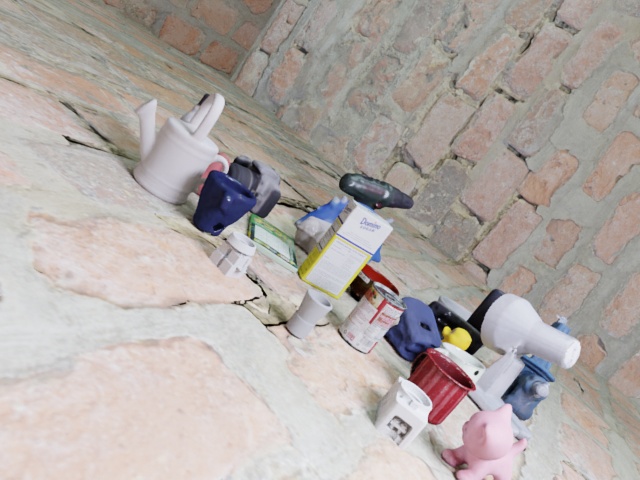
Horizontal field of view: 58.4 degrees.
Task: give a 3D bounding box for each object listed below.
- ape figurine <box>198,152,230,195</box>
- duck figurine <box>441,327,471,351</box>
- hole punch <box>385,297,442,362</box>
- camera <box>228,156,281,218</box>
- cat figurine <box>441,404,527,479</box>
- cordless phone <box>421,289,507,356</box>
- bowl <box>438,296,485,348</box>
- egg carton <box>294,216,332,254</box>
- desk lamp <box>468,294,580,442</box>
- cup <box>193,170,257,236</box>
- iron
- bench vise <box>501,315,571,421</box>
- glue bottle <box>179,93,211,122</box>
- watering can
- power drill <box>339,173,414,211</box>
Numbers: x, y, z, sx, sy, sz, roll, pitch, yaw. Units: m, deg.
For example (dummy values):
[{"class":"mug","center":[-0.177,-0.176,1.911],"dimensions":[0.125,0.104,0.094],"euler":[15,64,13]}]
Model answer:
[{"class":"ape figurine","center":[-0.208,-0.128,1.115],"dimensions":[0.076,0.092,0.077],"euler":[27,16,-39]},{"class":"duck figurine","center":[0.273,0.222,1.162],"dimensions":[0.078,0.086,0.104],"euler":[25,17,-44]},{"class":"hole punch","center":[0.186,0.174,1.087],"dimensions":[0.109,0.091,0.100],"euler":[26,16,-42]},{"class":"camera","center":[-0.164,-0.136,1.245],"dimensions":[0.137,0.100,0.142],"euler":[21,19,-51]},{"class":"cat figurine","center":[0.231,0.275,0.769],"dimensions":[0.128,0.117,0.067],"euler":[29,14,-32]},{"class":"cordless phone","center":[0.325,0.165,1.284],"dimensions":[0.147,0.185,0.094],"euler":[38,12,8]},{"class":"bowl","center":[0.339,0.215,1.401],"dimensions":[0.168,0.074,0.167],"euler":[35,12,-8]},{"class":"egg carton","center":[0.012,0.005,1.286],"dimensions":[0.107,0.069,0.151],"euler":[43,14,28]},{"class":"desk lamp","center":[0.381,0.236,1.107],"dimensions":[0.118,0.213,0.202],"euler":[26,16,-41]},{"class":"cup","center":[-0.165,-0.050,0.936],"dimensions":[0.092,0.095,0.117],"euler":[34,12,-14]},{"class":"iron","center":[0.071,-0.042,1.454],"dimensions":[0.259,0.141,0.118],"euler":[28,15,-36]},{"class":"bench vise","center":[0.475,0.271,1.222],"dimensions":[0.122,0.219,0.207],"euler":[33,12,-16]},{"class":"glue bottle","center":[-0.251,-0.196,1.056],"dimensions":[0.037,0.173,0.078],"euler":[27,15,-37]},{"class":"watering can","center":[-0.228,-0.168,0.963],"dimensions":[0.174,0.194,0.100],"euler":[24,17,-46]},{"class":"power drill","center":[0.123,-0.078,1.577],"dimensions":[0.230,0.208,0.075],"euler":[29,14,-32]}]
